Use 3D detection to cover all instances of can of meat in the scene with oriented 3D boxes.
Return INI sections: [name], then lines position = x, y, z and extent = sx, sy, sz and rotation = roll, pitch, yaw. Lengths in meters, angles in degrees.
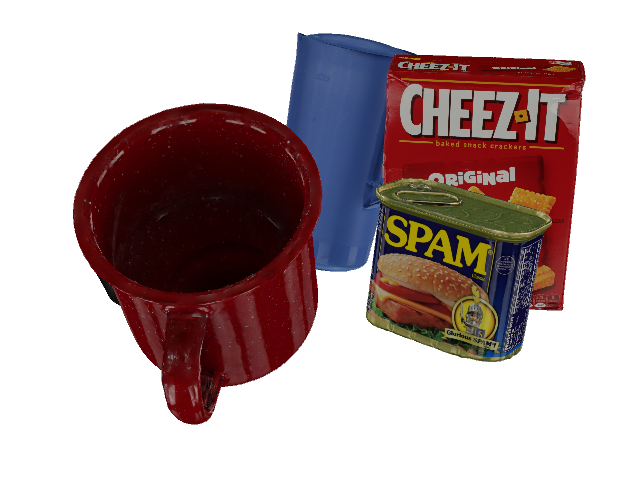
[can of meat]
position = 0.078, 0.017, 0.637
extent = 0.102, 0.084, 0.057
rotation = 19, 23, 31

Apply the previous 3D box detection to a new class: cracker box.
[cracker box]
position = 0.138, -0.048, 0.931
extent = 0.164, 0.214, 0.072
rotation = 3, 23, 8

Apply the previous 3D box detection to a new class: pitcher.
[pitcher]
position = 0.028, -0.092, 1.131
extent = 0.145, 0.243, 0.149
rotation = 10, 15, -5

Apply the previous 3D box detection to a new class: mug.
[mug]
position = -0.044, 0.016, 0.421
extent = 0.093, 0.117, 0.081
rotation = -1, -34, 4

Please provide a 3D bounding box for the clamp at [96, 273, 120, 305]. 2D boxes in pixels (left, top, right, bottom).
[clamp]
position = -0.100, 0.034, 0.836
extent = 0.172, 0.039, 0.120
rotation = 27, 30, 29
